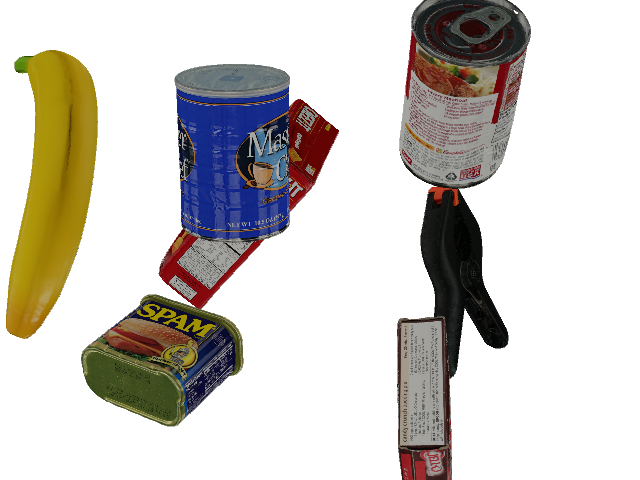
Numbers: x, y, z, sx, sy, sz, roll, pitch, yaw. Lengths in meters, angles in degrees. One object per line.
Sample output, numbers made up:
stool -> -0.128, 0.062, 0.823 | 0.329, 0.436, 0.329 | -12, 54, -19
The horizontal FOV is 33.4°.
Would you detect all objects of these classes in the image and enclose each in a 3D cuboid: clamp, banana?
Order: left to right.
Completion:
banana -> -0.158, -0.042, 0.633 | 0.037, 0.198, 0.070 | 14, -34, -31
clamp -> 0.119, 0.039, 0.957 | 0.039, 0.171, 0.120 | -11, 13, 33

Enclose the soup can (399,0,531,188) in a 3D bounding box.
soup can -> 0.084, -0.089, 0.642 | 0.068, 0.068, 0.102 | 0, -41, -2

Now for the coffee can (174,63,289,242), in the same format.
coffee can -> -0.079, -0.081, 0.975 | 0.103, 0.140, 0.103 | 0, 22, 0

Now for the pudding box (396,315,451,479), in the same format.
pudding box -> 0.075, 0.125, 0.762 | 0.039, 0.113, 0.090 | -3, -43, 5

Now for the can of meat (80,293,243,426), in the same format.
can of meat -> -0.127, 0.095, 0.852 | 0.102, 0.057, 0.083 | 16, 33, 25

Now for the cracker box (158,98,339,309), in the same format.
cracker box -> -0.082, -0.045, 1.212 | 0.072, 0.214, 0.164 | 39, 26, -9
